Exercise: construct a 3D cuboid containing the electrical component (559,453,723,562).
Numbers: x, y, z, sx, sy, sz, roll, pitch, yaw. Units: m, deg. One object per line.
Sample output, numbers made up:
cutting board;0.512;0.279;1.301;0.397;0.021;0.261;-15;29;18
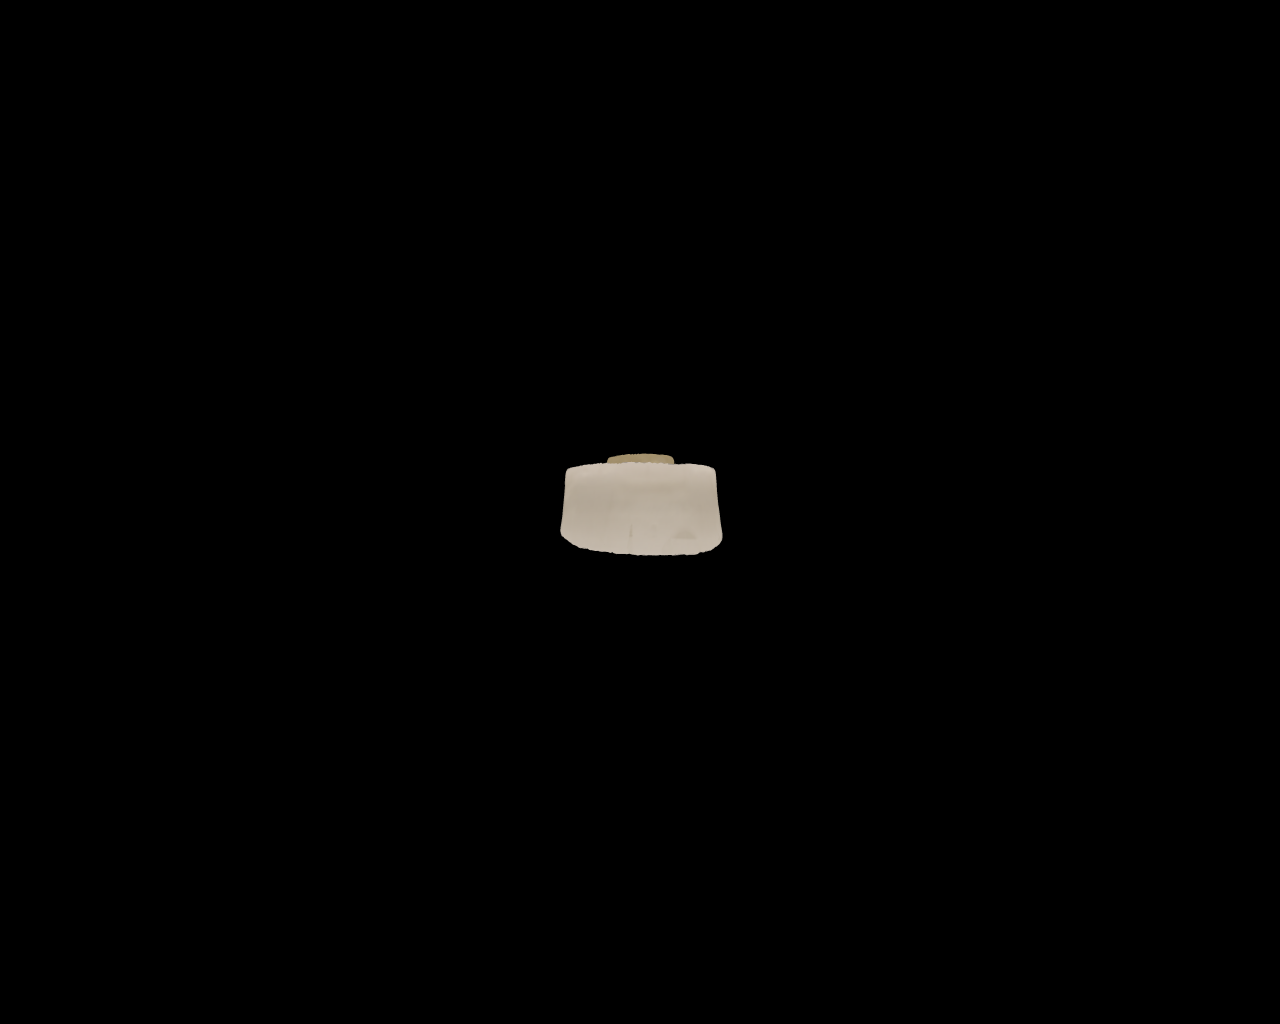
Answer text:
electrical component;0.001;-0.003;0.650;0.099;0.064;0.099;0;-2;0
